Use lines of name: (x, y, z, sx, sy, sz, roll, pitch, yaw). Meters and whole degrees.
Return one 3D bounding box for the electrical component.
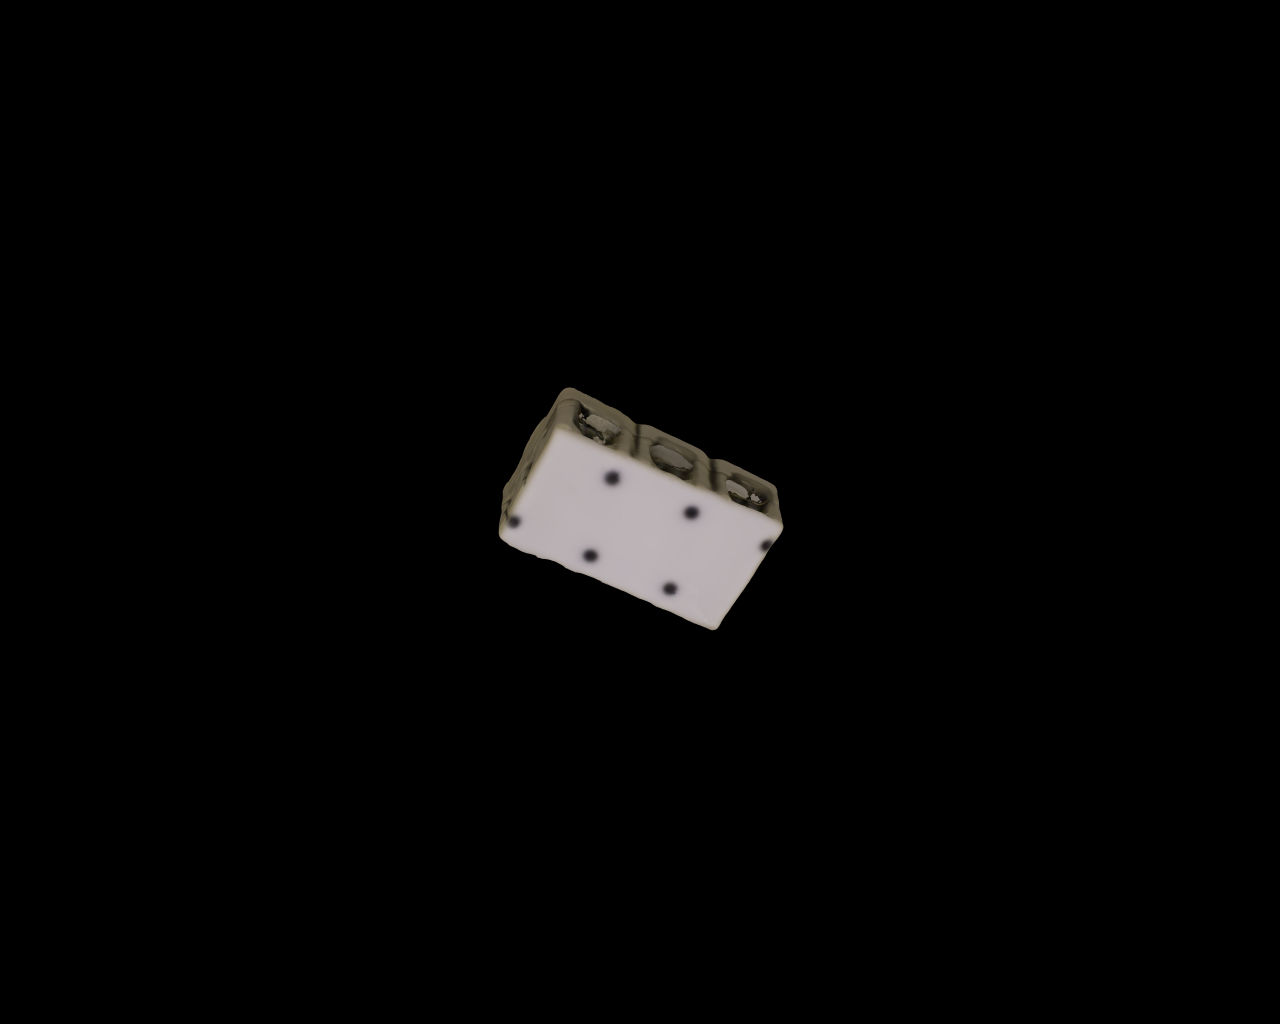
electrical component: (0.001, -0.003, 0.650, 0.150, 0.089, 0.062, 25, 27, -14)
